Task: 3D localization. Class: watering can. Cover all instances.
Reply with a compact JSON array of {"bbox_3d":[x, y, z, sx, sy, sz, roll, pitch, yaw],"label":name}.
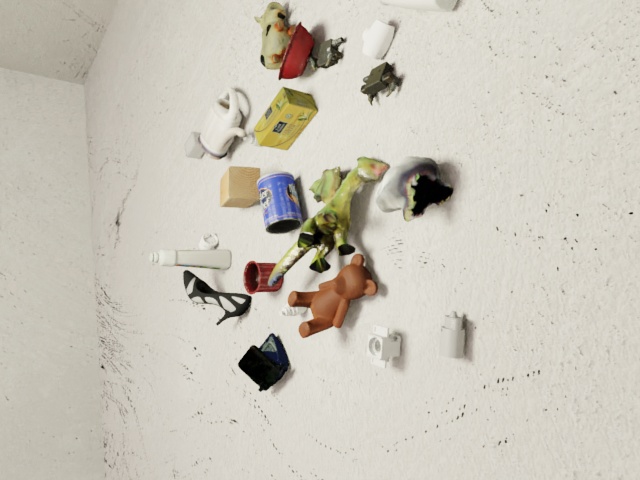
[{"bbox_3d":[-0.309,-0.352,1.647,0.220,0.103,0.356,-59,33,30],"label":"watering can"}]

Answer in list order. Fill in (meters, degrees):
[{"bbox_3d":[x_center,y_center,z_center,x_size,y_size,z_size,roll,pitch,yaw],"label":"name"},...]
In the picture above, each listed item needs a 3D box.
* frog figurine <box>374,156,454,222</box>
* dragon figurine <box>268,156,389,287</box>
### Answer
[{"bbox_3d":[0.162,-0.111,1.027,0.138,0.121,0.161,-49,31,-6],"label":"frog figurine"},{"bbox_3d":[0.004,-0.062,1.232,0.404,0.121,0.249,-33,34,38],"label":"dragon figurine"}]
